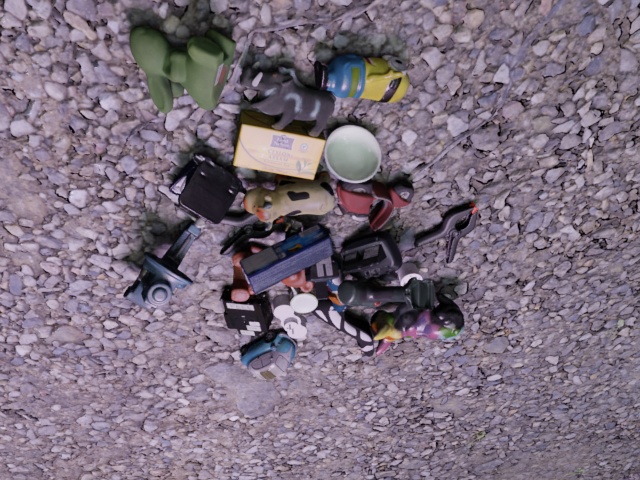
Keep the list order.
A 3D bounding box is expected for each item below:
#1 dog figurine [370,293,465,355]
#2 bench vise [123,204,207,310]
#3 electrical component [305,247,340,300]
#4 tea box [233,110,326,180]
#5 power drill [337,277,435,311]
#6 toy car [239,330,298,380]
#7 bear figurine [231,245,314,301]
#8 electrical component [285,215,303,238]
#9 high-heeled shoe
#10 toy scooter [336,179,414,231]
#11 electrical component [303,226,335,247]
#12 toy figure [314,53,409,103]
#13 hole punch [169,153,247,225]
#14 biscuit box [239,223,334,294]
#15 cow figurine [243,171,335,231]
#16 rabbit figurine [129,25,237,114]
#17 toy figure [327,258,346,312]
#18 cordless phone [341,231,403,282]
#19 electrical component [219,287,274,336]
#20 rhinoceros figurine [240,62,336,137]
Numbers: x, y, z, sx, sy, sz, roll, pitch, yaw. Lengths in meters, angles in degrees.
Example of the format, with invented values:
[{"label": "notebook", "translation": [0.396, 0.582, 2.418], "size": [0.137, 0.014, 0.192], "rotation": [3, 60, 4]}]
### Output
[{"label": "dog figurine", "translation": [0.237, 0.224, 1.380], "size": [0.219, 0.192, 0.108], "rotation": [-34, 140, -19]}, {"label": "bench vise", "translation": [-0.333, 0.051, 1.192], "size": [0.129, 0.224, 0.240], "rotation": [35, 85, -13]}, {"label": "electrical component", "translation": [0.003, 0.078, 1.250], "size": [0.075, 0.119, 0.048], "rotation": [-1, 171, -18]}, {"label": "tea box", "translation": [-0.083, -0.190, 1.080], "size": [0.170, 0.068, 0.098], "rotation": [8, 128, -13]}, {"label": "power drill", "translation": [0.168, 0.129, 1.291], "size": [0.207, 0.086, 0.232], "rotation": [2, 173, 41]}, {"label": "toy car", "translation": [-0.141, 0.327, 1.471], "size": [0.162, 0.103, 0.109], "rotation": [-27, 127, 10]}, {"label": "bear figurine", "translation": [-0.106, 0.079, 1.259], "size": [0.196, 0.132, 0.120], "rotation": [6, 100, -5]}, {"label": "electrical component", "translation": [-0.069, -0.016, 1.217], "size": [0.045, 0.078, 0.102], "rotation": [13, 126, -14]}, {"label": "high-heeled shoe", "translation": [0.065, 0.246, 1.452], "size": [0.145, 0.086, 0.248], "rotation": [-11, 125, 4]}, {"label": "toy scooter", "translation": [0.111, -0.079, 1.198], "size": [0.184, 0.075, 0.135], "rotation": [7, 129, -20]}, {"label": "electrical component", "translation": [-0.003, -0.004, 1.273], "size": [0.094, 0.021, 0.063], "rotation": [14, 125, -18]}, {"label": "toy figure", "translation": [0.080, -0.302, 1.007], "size": [0.180, 0.082, 0.089], "rotation": [-6, 149, -13]}, {"label": "hole punch", "translation": [-0.239, -0.109, 1.121], "size": [0.142, 0.092, 0.115], "rotation": [35, 86, -33]}, {"label": "biscuit box", "translation": [-0.070, 0.038, 1.172], "size": [0.203, 0.059, 0.062], "rotation": [-26, 135, -13]}, {"label": "cow figurine", "translation": [-0.064, -0.082, 1.133], "size": [0.195, 0.127, 0.085], "rotation": [-3, 126, -9]}, {"label": "rabbit figurine", "translation": [-0.251, -0.311, 0.949], "size": [0.170, 0.121, 0.159], "rotation": [22, 132, -2]}, {"label": "toy figure", "translation": [0.037, 0.114, 1.330], "size": [0.064, 0.058, 0.154], "rotation": [-21, 110, -6]}, {"label": "cordless phone", "translation": [0.153, 0.060, 1.298], "size": [0.147, 0.089, 0.184], "rotation": [-18, 144, 39]}, {"label": "electrical component", "translation": [-0.182, 0.183, 1.355], "size": [0.115, 0.058, 0.134], "rotation": [6, 131, 15]}, {"label": "rhinoceros figurine", "translation": [-0.061, -0.269, 1.016], "size": [0.190, 0.073, 0.112], "rotation": [15, 126, -20]}]
